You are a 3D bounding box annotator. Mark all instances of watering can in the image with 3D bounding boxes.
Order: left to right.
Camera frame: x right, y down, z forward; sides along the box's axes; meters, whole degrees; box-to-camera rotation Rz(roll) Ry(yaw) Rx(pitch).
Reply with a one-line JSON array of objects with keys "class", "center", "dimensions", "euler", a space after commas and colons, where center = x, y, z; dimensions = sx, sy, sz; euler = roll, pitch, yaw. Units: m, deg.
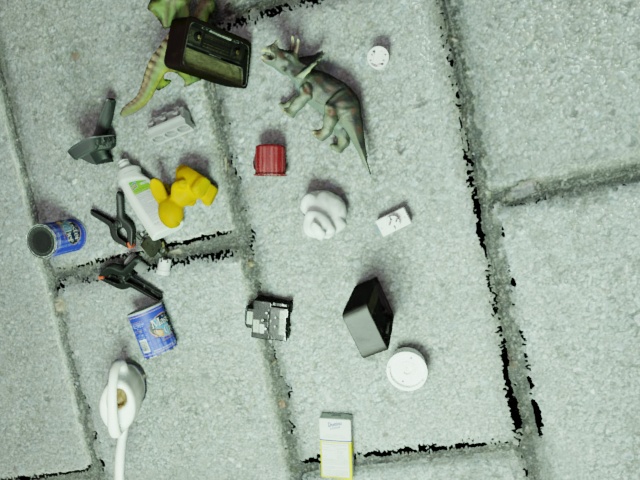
[{"class": "watering can", "center": [-0.575, 0.504, 1.500], "dimensions": [0.104, 0.225, 0.346], "euler": [-1, 97, -6]}]

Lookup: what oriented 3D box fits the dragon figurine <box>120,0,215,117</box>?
[{"class": "dragon figurine", "center": [-0.388, -0.509, 1.317], "dimensions": [0.123, 0.418, 0.237], "euler": [18, 140, 23]}]

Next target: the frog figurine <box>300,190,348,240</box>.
[{"class": "frog figurine", "center": [0.004, -0.068, 1.349], "dimensions": [0.122, 0.160, 0.137], "euler": [-45, 88, 12]}]
